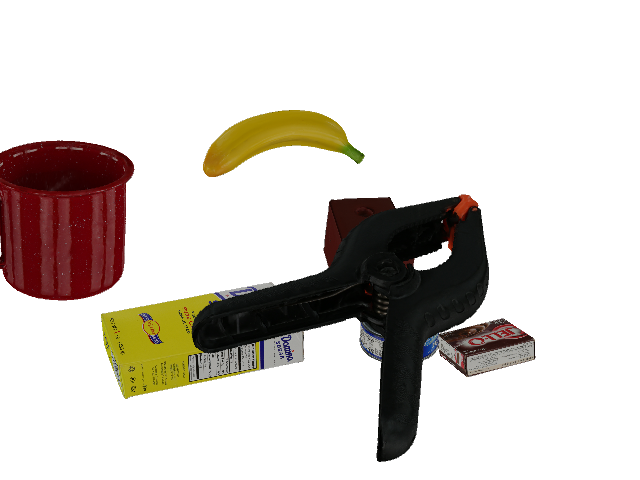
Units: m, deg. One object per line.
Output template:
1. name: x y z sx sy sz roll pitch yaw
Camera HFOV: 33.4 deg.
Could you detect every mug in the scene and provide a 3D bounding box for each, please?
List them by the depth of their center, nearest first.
1. mug: -0.182 -0.011 0.707 0.117 0.081 0.093 -10 29 -29

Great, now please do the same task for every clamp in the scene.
1. clamp: 0.036 0.035 0.523 0.171 0.039 0.120 -33 58 -31

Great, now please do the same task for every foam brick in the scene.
1. foam brick: 0.036 0.010 0.832 0.053 0.051 0.078 -3 39 -13

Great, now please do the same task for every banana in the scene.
1. banana: -0.044 -0.104 1.103 0.197 0.037 0.070 -10 48 -34

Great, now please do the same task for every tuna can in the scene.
1. tuna can: 0.085 0.094 1.141 0.086 0.034 0.086 -1 30 1

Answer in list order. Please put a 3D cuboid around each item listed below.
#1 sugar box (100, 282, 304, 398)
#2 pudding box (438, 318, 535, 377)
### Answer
1. sugar box: -0.112 0.092 1.017 0.176 0.048 0.093 -13 33 -17
2. pudding box: 0.237 0.152 1.528 0.113 0.039 0.090 -14 18 -16
